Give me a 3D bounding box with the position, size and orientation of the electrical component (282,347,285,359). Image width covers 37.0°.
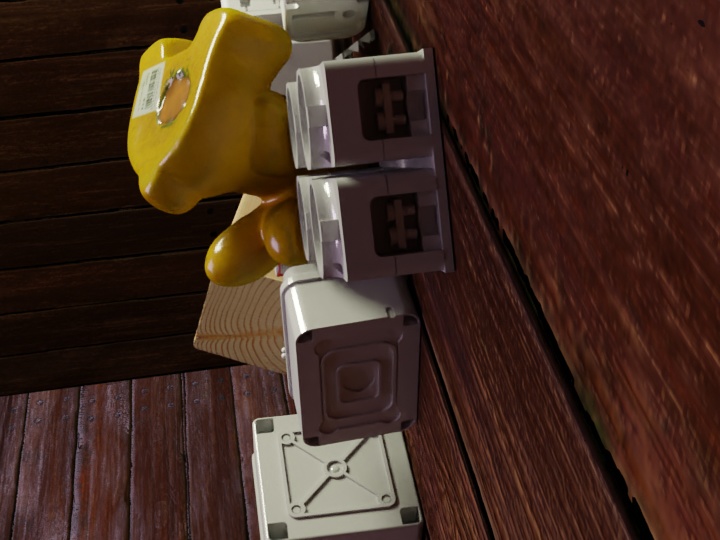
[{"bbox_3d":[-0.026,0.063,0.872,0.083,0.076,0.047,103,160,-72],"label":"electrical component"}]

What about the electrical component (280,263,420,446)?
[{"bbox_3d":[-0.006,0.050,0.674,0.057,0.078,0.113,-107,12,-45],"label":"electrical component"}]

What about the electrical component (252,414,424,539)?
[{"bbox_3d":[-0.018,0.156,0.757,0.108,0.109,0.056,-103,12,-46],"label":"electrical component"}]

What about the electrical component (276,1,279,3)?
[{"bbox_3d":[-0.089,-0.249,1.086,0.057,0.078,0.113,112,151,-83],"label":"electrical component"}]

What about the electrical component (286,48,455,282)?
[{"bbox_3d":[-0.002,-0.057,0.592,0.186,0.060,0.105,-142,45,-81],"label":"electrical component"}]

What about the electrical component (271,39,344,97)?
[{"bbox_3d":[-0.056,-0.137,0.829,0.048,0.100,0.099,-77,-17,-70],"label":"electrical component"}]

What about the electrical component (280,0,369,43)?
[{"bbox_3d":[-0.024,-0.193,0.676,0.095,0.054,0.059,103,159,-72],"label":"electrical component"}]

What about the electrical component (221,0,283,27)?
[{"bbox_3d":[-0.068,-0.178,0.922,0.150,0.089,0.061,91,170,-50],"label":"electrical component"}]
